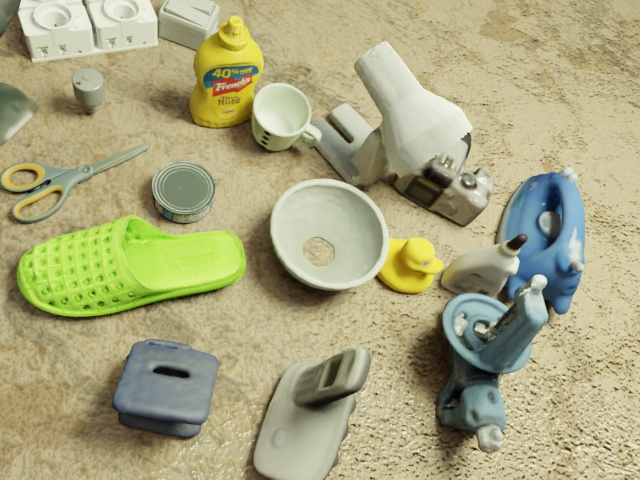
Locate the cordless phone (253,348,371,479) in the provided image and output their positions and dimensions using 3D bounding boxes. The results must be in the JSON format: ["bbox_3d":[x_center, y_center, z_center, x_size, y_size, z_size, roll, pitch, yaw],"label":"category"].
[{"bbox_3d":[-0.003,0.194,0.634,0.094,0.185,0.147,21,60,-5],"label":"cordless phone"}]

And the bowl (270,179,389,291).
[{"bbox_3d":[0.007,0.003,0.796,0.168,0.074,0.167,7,63,-13],"label":"bowl"}]

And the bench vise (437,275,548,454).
[{"bbox_3d":[0.226,0.144,0.707,0.122,0.219,0.207,-6,66,-19],"label":"bench vise"}]

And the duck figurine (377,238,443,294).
[{"bbox_3d":[0.126,0.024,0.814,0.104,0.086,0.077,32,60,1],"label":"duck figurine"}]

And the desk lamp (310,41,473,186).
[{"bbox_3d":[0.092,-0.164,0.824,0.118,0.213,0.203,-37,79,-28],"label":"desk lamp"}]

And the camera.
[{"bbox_3d":[0.210,-0.119,0.901,0.143,0.100,0.137,29,60,-1],"label":"camera"}]

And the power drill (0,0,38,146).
[{"bbox_3d":[-0.418,-0.219,0.704,0.075,0.208,0.230,29,60,0],"label":"power drill"}]

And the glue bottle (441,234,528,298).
[{"bbox_3d":[0.236,0.034,0.791,0.078,0.173,0.037,25,60,-3],"label":"glue bottle"}]

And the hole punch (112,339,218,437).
[{"bbox_3d":[-0.175,0.163,0.653,0.109,0.091,0.101,13,62,-10],"label":"hole punch"}]

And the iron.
[{"bbox_3d":[0.355,-0.027,0.874,0.119,0.141,0.258,17,61,-7],"label":"iron"}]
